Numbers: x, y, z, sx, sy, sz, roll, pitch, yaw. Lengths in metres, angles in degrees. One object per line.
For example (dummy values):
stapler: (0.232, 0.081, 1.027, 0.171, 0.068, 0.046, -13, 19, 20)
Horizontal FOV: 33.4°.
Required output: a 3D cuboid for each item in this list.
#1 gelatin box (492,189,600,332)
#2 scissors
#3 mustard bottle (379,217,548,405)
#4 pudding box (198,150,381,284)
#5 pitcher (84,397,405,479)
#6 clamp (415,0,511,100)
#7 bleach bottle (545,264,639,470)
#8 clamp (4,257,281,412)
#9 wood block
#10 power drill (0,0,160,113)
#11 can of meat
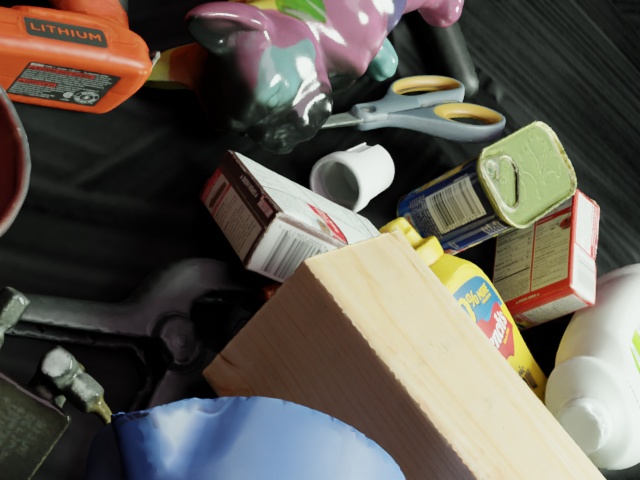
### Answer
gelatin box: (0.159, 0.015, 0.756, 0.030, 0.073, 0.089, 35, 49, -27)
scissors: (0.049, -0.076, 0.708, 0.096, 0.016, 0.201, 28, 34, 27)
mustard bottle: (0.093, 0.072, 0.678, 0.096, 0.058, 0.191, -34, 94, -47)
pudding box: (-0.004, 0.001, 0.605, 0.113, 0.039, 0.090, 27, 12, -33)
pitcher: (-0.037, 0.190, 0.365, 0.149, 0.145, 0.242, 19, 46, -11)
clamp: (0.082, -0.227, 0.830, 0.210, 0.036, 0.164, 51, 45, -12)
bleach bottle: (0.195, 0.084, 0.711, 0.250, 0.068, 0.102, -16, 81, -63)
clamp: (-0.087, 0.049, 0.537, 0.171, 0.039, 0.120, -39, 103, -43)
wood block: (0.054, 0.107, 0.497, 0.206, 0.091, 0.090, 51, 32, 15)
power drill: (-0.162, -0.167, 0.558, 0.184, 0.057, 0.187, 5, 68, -34)
can of meat: (0.111, -0.031, 0.726, 0.101, 0.084, 0.057, -29, 91, -47)
